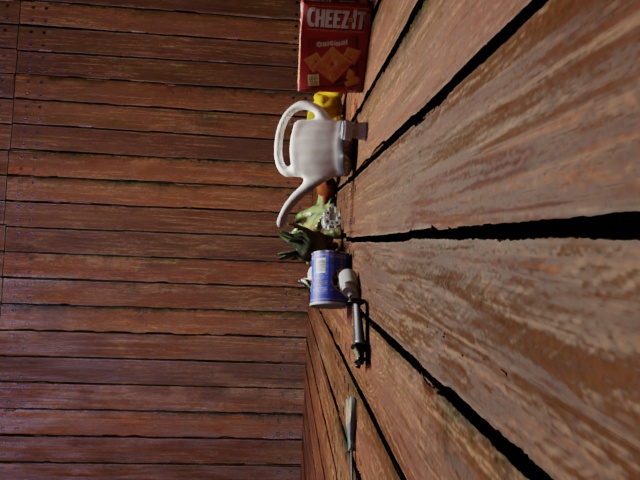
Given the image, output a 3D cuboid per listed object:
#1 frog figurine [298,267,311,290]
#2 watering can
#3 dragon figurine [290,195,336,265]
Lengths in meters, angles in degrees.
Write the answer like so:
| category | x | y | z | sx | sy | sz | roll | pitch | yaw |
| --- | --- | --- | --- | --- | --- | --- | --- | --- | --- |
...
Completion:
| category | x | y | z | sx | sy | sz | roll | pitch | yaw |
| --- | --- | --- | --- | --- | --- | --- | --- | --- | --- |
| frog figurine | 0.005 | 0.114 | 1.904 | 0.161 | 0.123 | 0.135 | -52 | -14 | -13 |
| watering can | -0.017 | -0.204 | 1.384 | 0.104 | 0.224 | 0.348 | 13 | -101 | -75 |
| dragon figurine | 0.006 | -0.096 | 1.907 | 0.240 | 0.121 | 0.417 | -22 | 43 | 61 |
